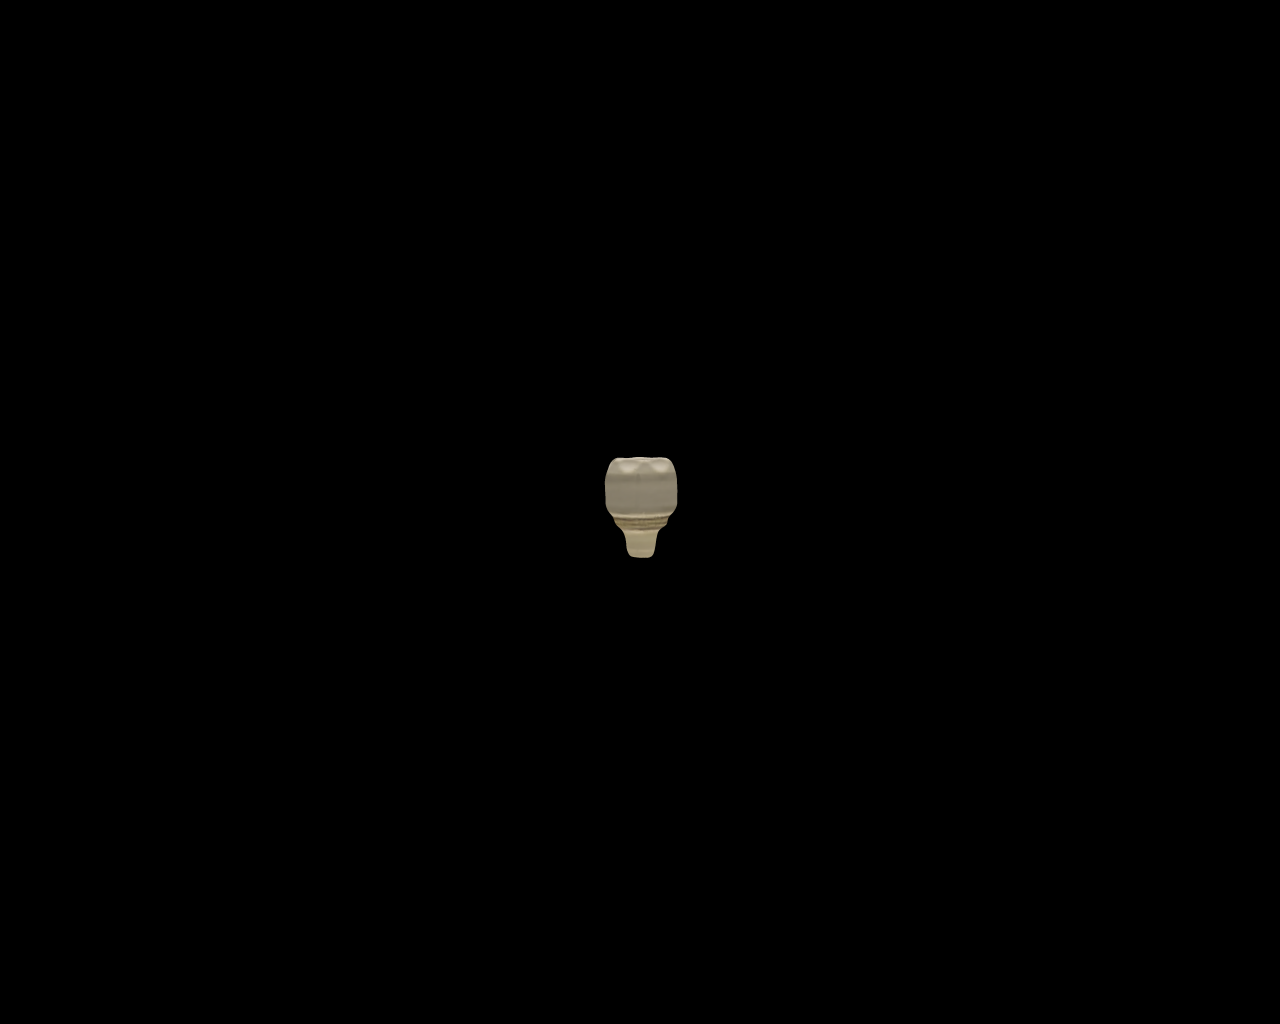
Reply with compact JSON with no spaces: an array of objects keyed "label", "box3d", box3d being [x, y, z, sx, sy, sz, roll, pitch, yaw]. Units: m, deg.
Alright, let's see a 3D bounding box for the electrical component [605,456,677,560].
[{"label":"electrical component","box3d":[0.001,-0.003,0.650,0.043,0.062,0.043,0,5,0]}]
